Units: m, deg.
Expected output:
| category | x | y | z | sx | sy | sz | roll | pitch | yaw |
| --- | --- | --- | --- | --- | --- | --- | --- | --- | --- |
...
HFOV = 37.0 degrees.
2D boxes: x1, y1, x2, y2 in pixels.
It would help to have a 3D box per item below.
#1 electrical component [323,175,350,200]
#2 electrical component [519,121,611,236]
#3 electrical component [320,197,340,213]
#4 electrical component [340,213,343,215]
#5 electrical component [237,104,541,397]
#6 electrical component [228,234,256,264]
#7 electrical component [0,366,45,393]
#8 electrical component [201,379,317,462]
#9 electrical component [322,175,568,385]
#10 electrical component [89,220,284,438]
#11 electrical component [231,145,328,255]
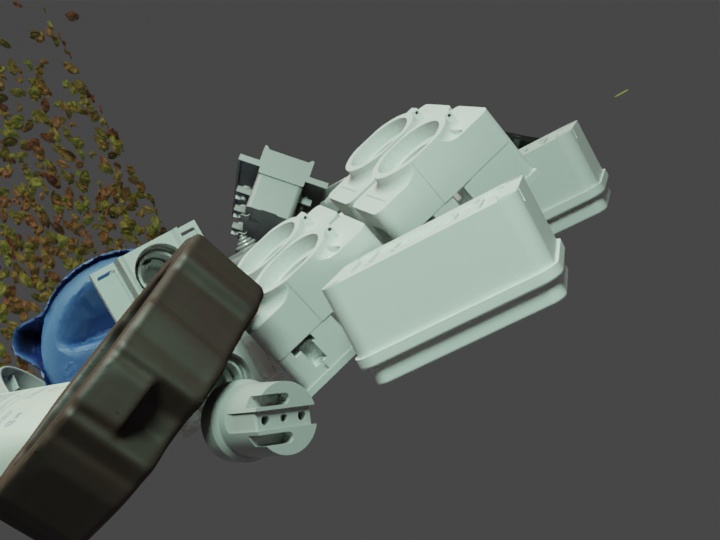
| category | x | y | z | sx | sy | sz | roll | pitch | yaw |
| --- | --- | --- | --- | --- | --- | --- | --- | --- | --- |
| electrical component | -0.002 | -0.063 | 0.979 | 0.055 | 0.047 | 0.055 | -28 | 5 | 3 |
| electrical component | 0.111 | -0.049 | 0.741 | 0.113 | 0.057 | 0.078 | -27 | 6 | 20 |
| electrical component | 0.053 | -0.058 | 0.941 | 0.150 | 0.089 | 0.062 | -33 | 6 | -39 |
| electrical component | 0.000 | 0.000 | 0.765 | 0.042 | 0.081 | 0.064 | -30 | 34 | -13 |
| electrical component | 0.004 | -0.022 | 0.656 | 0.186 | 0.060 | 0.105 | -44 | 19 | -6 |
| electrical component | -0.071 | 0.011 | 0.895 | 0.061 | 0.096 | 0.062 | -23 | 8 | 45 |
| electrical component | -0.243 | 0.116 | 0.800 | 0.064 | 0.099 | 0.099 | -35 | 5 | 0 |
| electrical component | -0.047 | 0.071 | 0.510 | 0.040 | 0.040 | 0.046 | -32 | 11 | -37 |
| electrical component | 0.047 | 0.005 | 0.554 | 0.113 | 0.057 | 0.078 | -27 | 6 | 16 |
| electrical component | -0.118 | 0.040 | 0.720 | 0.079 | 0.121 | 0.063 | -31 | 3 | -24 |
| electrical component | -0.078 | -0.051 | 0.961 | 0.121 | 0.079 | 0.063 | 114 | 174 | -68 |
